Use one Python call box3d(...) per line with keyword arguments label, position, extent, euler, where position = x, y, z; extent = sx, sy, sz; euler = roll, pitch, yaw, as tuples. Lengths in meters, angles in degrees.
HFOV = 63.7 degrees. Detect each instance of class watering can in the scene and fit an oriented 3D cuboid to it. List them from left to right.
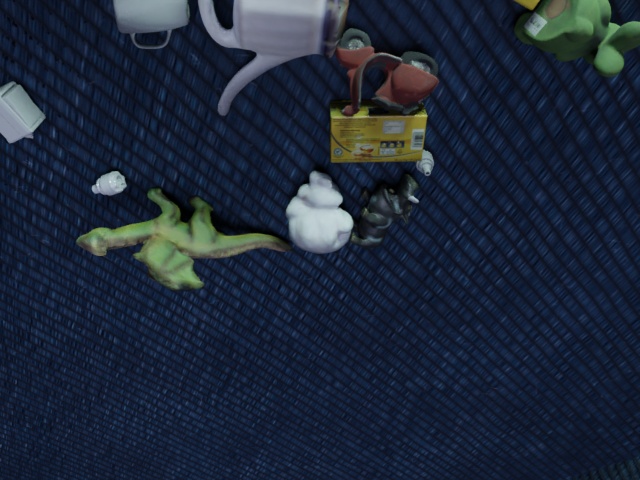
box3d(label="watering can", position=(-0.074, -0.330, 0.808), extent=(0.224, 0.106, 0.339), euler=(4, 143, -4))

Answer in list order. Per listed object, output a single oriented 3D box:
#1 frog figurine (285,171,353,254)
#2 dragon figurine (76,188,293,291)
box3d(label="frog figurine", position=(0.003, -0.051, 1.023), extent=(0.137, 0.125, 0.156), euler=(25, 140, 4))
box3d(label="dragon figurine", position=(-0.254, 0.024, 1.007), extent=(0.410, 0.248, 0.119), euler=(13, 124, -8))
